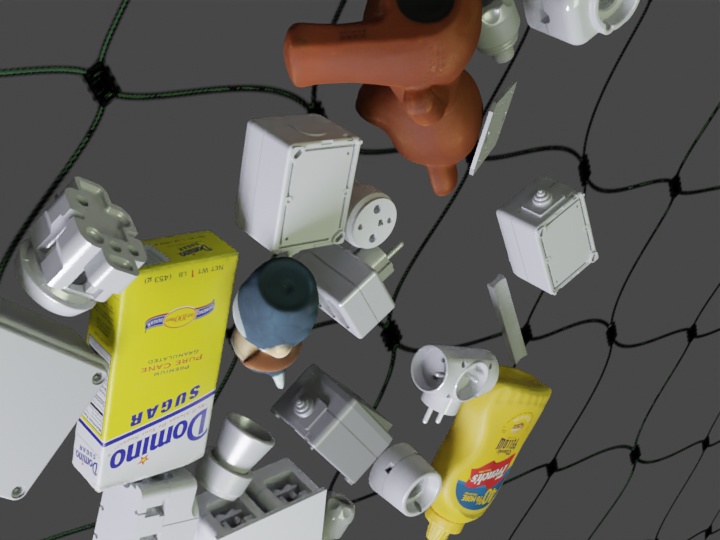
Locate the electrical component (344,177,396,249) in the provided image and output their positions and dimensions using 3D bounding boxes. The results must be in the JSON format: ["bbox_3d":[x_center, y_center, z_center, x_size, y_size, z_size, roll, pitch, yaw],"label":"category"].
[{"bbox_3d":[-0.006,-0.046,0.798,0.045,0.055,0.045,-24,131,-31],"label":"electrical component"}]

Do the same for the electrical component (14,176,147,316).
[{"bbox_3d":[-0.172,-0.009,0.655,0.057,0.078,0.058,-42,145,19],"label":"electrical component"}]

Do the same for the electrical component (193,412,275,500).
[{"bbox_3d":[-0.100,0.147,0.849,0.045,0.045,0.055,27,97,-49],"label":"electrical component"}]

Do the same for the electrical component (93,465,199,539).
[{"bbox_3d":[-0.160,0.187,0.814,0.056,0.050,0.089,-3,118,-42],"label":"electrical component"}]

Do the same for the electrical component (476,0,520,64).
[{"bbox_3d":[0.101,-0.184,0.814,0.043,0.043,0.062,-46,140,-10],"label":"electrical component"}]

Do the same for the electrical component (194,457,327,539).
[{"bbox_3d":[-0.096,0.260,0.919,0.105,0.060,0.186,-18,128,-35],"label":"electrical component"}]

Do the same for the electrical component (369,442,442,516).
[{"bbox_3d":[0.044,0.200,1.020,0.055,0.047,0.055,-24,131,-31],"label":"electrical component"}]

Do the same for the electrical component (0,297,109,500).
[{"bbox_3d":[-0.232,0.076,0.666,0.108,0.056,0.109,-55,140,1],"label":"electrical component"}]

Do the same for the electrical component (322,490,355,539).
[{"bbox_3d":[-0.032,0.234,0.982,0.035,0.035,0.061,22,102,-49],"label":"electrical component"}]

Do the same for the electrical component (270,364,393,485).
[{"bbox_3d":[-0.023,0.122,0.892,0.061,0.062,0.096,-47,139,-8],"label":"electrical component"}]

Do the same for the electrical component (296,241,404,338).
[{"bbox_3d":[0.000,0.000,0.827,0.077,0.066,0.047,-43,138,-13],"label":"electrical component"}]

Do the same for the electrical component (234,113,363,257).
[{"bbox_3d":[-0.047,-0.056,0.747,0.062,0.061,0.096,-12,124,-39],"label":"electrical component"}]

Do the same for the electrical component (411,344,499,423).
[{"bbox_3d":[0.081,0.108,0.994,0.077,0.044,0.079,8,111,-46],"label":"electrical component"}]

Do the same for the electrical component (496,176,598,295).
[{"bbox_3d":[0.165,-0.038,0.967,0.062,0.061,0.096,-38,131,-18],"label":"electrical component"}]

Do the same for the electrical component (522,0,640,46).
[{"bbox_3d":[0.183,-0.225,0.852,0.095,0.059,0.053,-41,138,-16],"label":"electrical component"}]
